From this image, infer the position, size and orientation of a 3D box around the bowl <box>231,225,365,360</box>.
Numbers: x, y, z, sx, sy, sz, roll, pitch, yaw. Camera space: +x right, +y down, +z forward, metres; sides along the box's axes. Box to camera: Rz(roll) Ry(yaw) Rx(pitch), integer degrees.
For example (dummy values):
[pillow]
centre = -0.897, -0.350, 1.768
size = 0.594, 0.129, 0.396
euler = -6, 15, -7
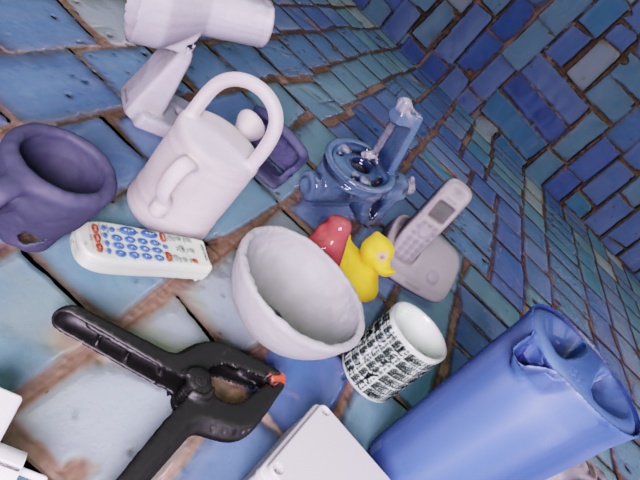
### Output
[bowl]
centre = -0.035, 0.069, 0.621
size = 0.168, 0.074, 0.167
euler = 33, 30, -21

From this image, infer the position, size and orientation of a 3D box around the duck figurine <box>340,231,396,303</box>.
[duck figurine]
centre = 0.063, 0.024, 0.803
size = 0.078, 0.086, 0.104
euler = -4, 54, -55

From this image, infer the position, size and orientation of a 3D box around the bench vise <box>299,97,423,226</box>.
[bench vise]
centre = 0.094, -0.130, 0.909
size = 0.121, 0.219, 0.208
euler = 53, 29, 17

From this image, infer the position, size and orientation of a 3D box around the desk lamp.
[desk lamp]
centre = -0.168, -0.239, 0.712
size = 0.204, 0.213, 0.117
euler = 20, 36, -38

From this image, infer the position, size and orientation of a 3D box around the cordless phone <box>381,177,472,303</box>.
[cordless phone]
centre = 0.185, 0.000, 0.892
size = 0.148, 0.184, 0.094
euler = 30, 31, -25

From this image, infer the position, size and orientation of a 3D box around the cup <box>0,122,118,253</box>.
[cup]
centre = -0.234, -0.029, 0.465
size = 0.092, 0.094, 0.118
euler = 42, 28, -4

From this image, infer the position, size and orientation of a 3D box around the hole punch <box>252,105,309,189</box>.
[hole punch]
centre = -0.066, -0.147, 0.856
size = 0.109, 0.091, 0.101
euler = 43, 28, -3

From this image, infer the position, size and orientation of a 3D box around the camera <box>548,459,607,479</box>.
[camera]
centre = 0.311, 0.291, 0.757
size = 0.143, 0.100, 0.136
euler = 34, 30, -20

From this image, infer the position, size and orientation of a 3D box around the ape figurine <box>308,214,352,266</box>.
[ape figurine]
centre = 0.007, 0.003, 0.749
size = 0.078, 0.092, 0.076
euler = 3, 48, -52

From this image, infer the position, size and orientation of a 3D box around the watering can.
[watering can]
centre = -0.114, -0.097, 0.612
size = 0.101, 0.193, 0.172
euler = 31, 30, -23
